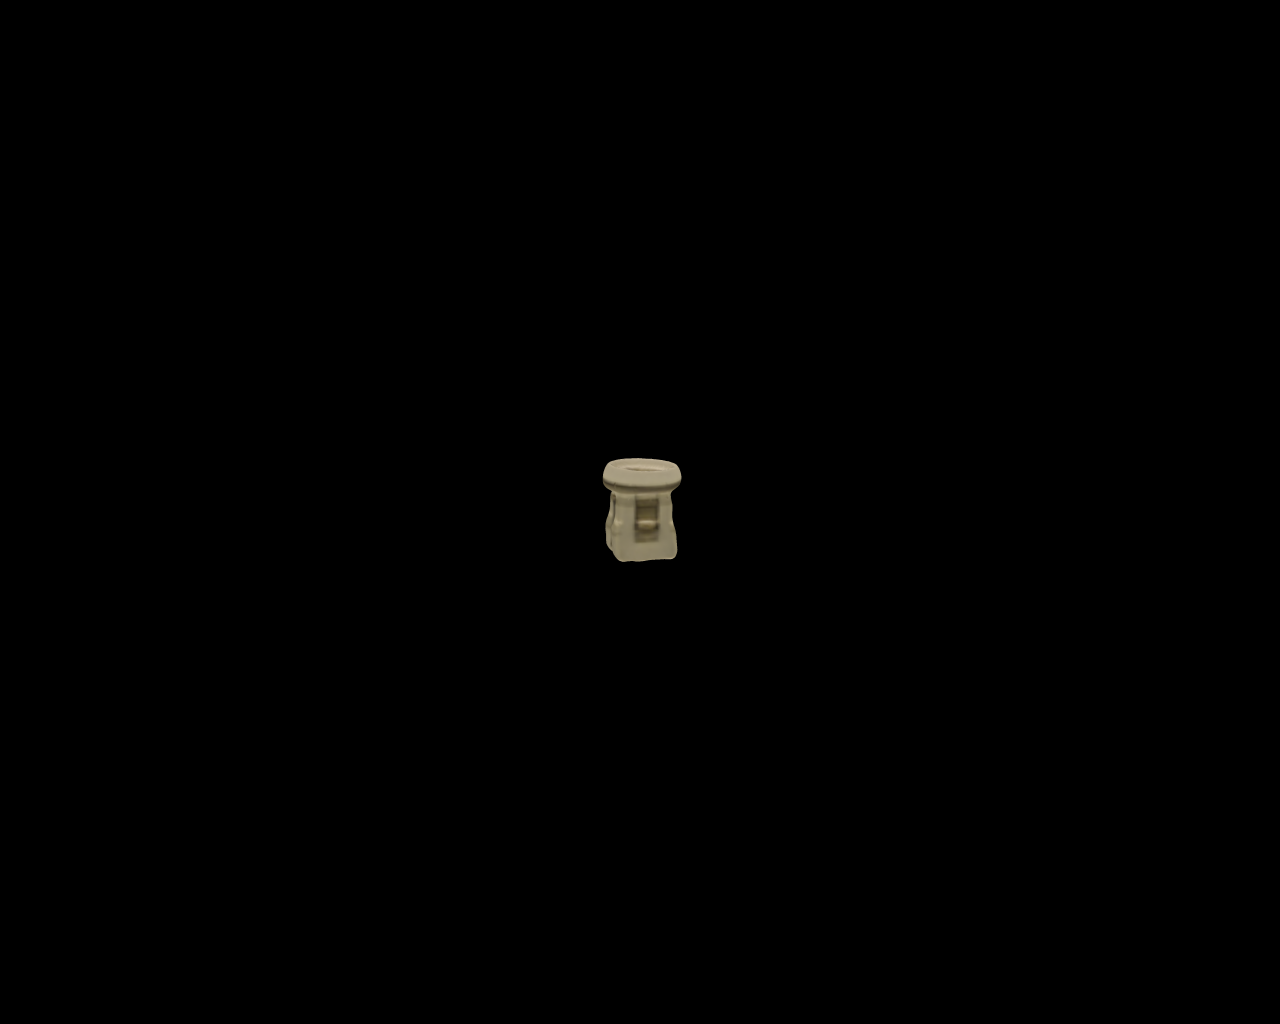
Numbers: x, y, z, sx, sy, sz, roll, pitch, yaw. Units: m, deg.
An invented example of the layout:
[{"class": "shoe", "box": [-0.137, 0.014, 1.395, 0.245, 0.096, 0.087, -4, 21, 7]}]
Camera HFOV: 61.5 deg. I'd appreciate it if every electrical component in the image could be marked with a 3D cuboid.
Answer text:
[{"class": "electrical component", "box": [0.001, -0.003, 0.650, 0.048, 0.055, 0.066, -2, 12, -11]}]
